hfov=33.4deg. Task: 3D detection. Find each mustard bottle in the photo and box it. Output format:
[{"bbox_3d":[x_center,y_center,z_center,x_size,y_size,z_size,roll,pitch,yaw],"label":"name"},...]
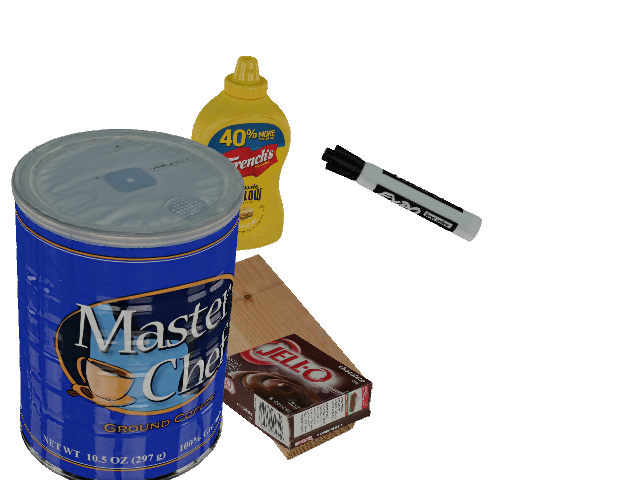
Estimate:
[{"bbox_3d":[-0.078,-0.085,1.038,0.096,0.192,0.058,-4,29,-21],"label":"mustard bottle"}]

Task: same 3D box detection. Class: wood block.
[{"bbox_3d":[-0.051,0.123,1.164,0.090,0.090,0.206,-21,51,-29],"label":"wood block"}]

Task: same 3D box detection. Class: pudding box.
[{"bbox_3d":[-0.025,0.126,0.909,0.089,0.039,0.114,-18,31,-35],"label":"pudding box"}]

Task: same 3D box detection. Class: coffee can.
[{"bbox_3d":[-0.093,0.031,0.511,0.102,0.140,0.103,6,30,-3],"label":"coffee can"}]

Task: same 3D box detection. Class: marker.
[{"bbox_3d":[0.056,-0.034,0.746,0.121,0.020,0.020,27,-4,-7],"label":"marker"}]
